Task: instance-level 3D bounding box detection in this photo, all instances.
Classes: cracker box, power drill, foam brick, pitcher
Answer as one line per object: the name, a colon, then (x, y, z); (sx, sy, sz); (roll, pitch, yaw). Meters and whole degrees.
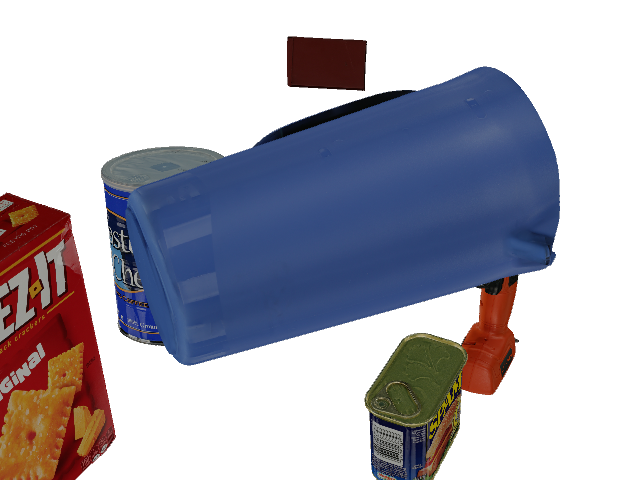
cracker box: (-0.229, 0.101, 0.741); (0.072, 0.214, 0.164); (15, 37, 26)
power drill: (0.172, 0.058, 1.070); (0.057, 0.188, 0.184); (17, 29, 19)
foam brick: (0.005, -0.182, 1.094); (0.078, 0.051, 0.053); (2, 11, -6)
pitcher: (0.008, -0.018, 0.651); (0.242, 0.145, 0.149); (-17, -2, -14)

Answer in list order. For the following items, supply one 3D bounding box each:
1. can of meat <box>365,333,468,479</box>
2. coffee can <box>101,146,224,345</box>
can of meat: (0.078, 0.140, 0.863); (0.057, 0.084, 0.102); (15, 40, 23)
coffee can: (-0.125, 0.003, 0.894); (0.103, 0.140, 0.103); (-2, 22, 0)
